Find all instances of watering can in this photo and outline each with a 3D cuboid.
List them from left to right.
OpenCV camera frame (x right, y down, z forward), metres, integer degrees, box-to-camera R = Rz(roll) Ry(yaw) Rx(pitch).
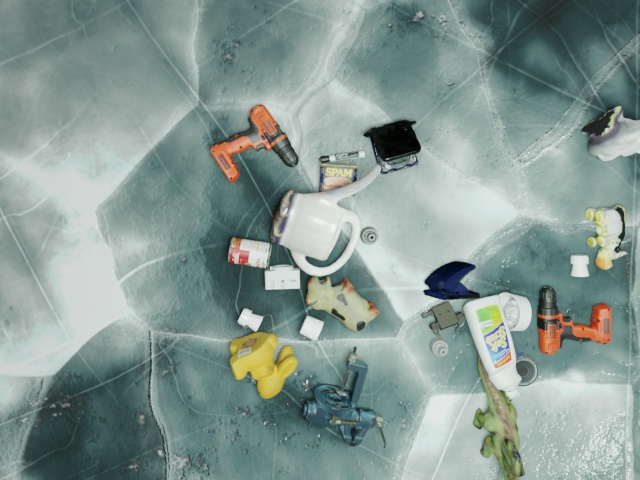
[{"bbox_3d":[0.004,-0.065,1.298,0.224,0.106,0.342,20,114,-4],"label":"watering can"}]

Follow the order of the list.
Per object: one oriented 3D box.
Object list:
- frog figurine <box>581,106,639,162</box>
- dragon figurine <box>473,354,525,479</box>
[{"bbox_3d":[0.792,-0.258,1.352,0.158,0.125,0.135,32,125,-13],"label":"frog figurine"},{"bbox_3d":[0.471,0.490,1.302,0.122,0.244,0.408,-15,96,3],"label":"dragon figurine"}]
